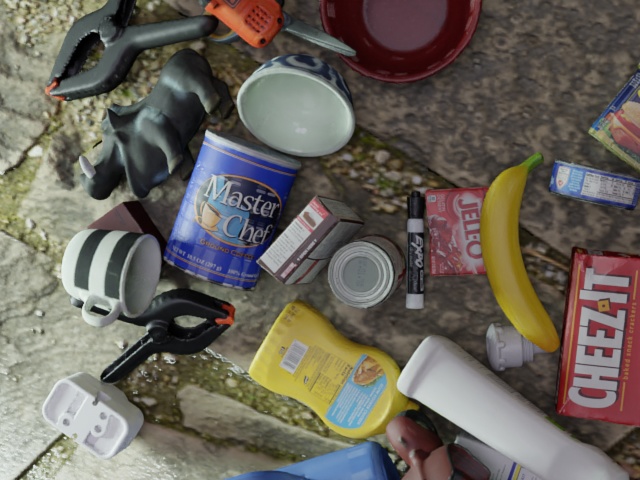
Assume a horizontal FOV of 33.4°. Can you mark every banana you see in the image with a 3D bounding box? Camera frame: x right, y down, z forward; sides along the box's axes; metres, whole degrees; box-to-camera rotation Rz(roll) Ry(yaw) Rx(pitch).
[{"bbox_3d":[0.193,0.014,1.046,0.070,0.037,0.198,-5,92,9],"label":"banana"}]

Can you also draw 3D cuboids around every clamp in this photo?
[{"bbox_3d":[-0.215,-0.229,1.133,0.210,0.036,0.164,-34,65,19],"label":"clamp"},{"bbox_3d":[-0.179,0.085,1.135,0.171,0.039,0.120,-19,125,8],"label":"clamp"}]

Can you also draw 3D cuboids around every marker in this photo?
[{"bbox_3d":[0.099,0.010,1.102,0.020,0.020,0.121,1,93,11],"label":"marker"}]

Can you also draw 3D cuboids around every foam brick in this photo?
[{"bbox_3d":[-0.202,0.003,1.144,0.053,0.051,0.078,-34,87,10],"label":"foam brick"}]

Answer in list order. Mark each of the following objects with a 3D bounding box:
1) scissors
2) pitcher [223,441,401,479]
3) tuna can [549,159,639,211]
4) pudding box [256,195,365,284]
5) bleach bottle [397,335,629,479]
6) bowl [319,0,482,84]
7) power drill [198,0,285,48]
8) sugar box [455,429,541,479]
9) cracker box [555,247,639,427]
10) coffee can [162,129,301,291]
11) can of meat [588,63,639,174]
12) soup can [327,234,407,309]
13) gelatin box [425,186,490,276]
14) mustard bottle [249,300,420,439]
[{"bbox_3d":[-0.055,-0.213,1.094,0.202,0.016,0.096,46,111,24],"label":"scissors"},{"bbox_3d":[-0.037,0.288,1.084,0.243,0.149,0.145,-22,87,8],"label":"pitcher"},{"bbox_3d":[0.266,-0.053,1.033,0.086,0.086,0.034,13,97,10],"label":"tuna can"},{"bbox_3d":[-0.007,0.001,1.075,0.039,0.113,0.090,43,99,10],"label":"pudding box"},{"bbox_3d":[0.199,0.187,1.025,0.251,0.102,0.068,34,96,22],"label":"bleach bottle"},{"bbox_3d":[0.083,-0.236,1.074,0.162,0.055,0.162,1,93,11],"label":"bowl"},{"bbox_3d":[-0.071,-0.310,1.034,0.184,0.057,0.188,39,95,-15],"label":"power drill"},{"bbox_3d":[0.210,0.266,1.083,0.176,0.048,0.093,20,96,13],"label":"sugar box"},{"bbox_3d":[0.344,0.100,1.033,0.214,0.072,0.164,6,94,11],"label":"cracker box"},{"bbox_3d":[-0.091,-0.031,1.095,0.103,0.102,0.140,21,97,9],"label":"coffee can"},{"bbox_3d":[0.324,-0.108,1.034,0.102,0.057,0.084,39,102,7],"label":"can of meat"},{"bbox_3d":[0.048,0.031,1.071,0.068,0.102,0.068,1,94,10],"label":"soup can"},{"bbox_3d":[0.147,-0.009,1.086,0.073,0.030,0.089,-3,93,11],"label":"gelatin box"},{"bbox_3d":[0.029,0.149,1.104,0.192,0.058,0.096,32,97,8],"label":"mustard bottle"}]
